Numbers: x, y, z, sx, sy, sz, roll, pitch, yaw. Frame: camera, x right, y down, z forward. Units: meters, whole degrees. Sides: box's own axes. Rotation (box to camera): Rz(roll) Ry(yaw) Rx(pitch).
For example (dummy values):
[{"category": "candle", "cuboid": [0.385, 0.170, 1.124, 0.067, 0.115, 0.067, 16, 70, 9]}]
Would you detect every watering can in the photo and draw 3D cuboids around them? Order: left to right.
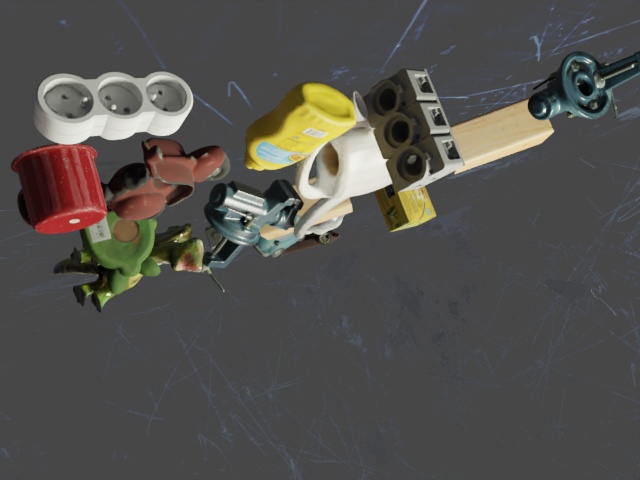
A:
[{"category": "watering can", "cuboid": [0.056, -0.117, 0.915, 0.225, 0.106, 0.340, -16, 156, -18]}]

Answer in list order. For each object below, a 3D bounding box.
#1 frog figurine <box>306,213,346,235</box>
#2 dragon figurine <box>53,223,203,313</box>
[{"category": "frog figurine", "cuboid": [0.004, -0.064, 1.277, 0.138, 0.124, 0.157, -38, 162, -6]}, {"category": "dragon figurine", "cuboid": [-0.367, 0.030, 1.030, 0.245, 0.121, 0.411, -26, -159, -37]}]
